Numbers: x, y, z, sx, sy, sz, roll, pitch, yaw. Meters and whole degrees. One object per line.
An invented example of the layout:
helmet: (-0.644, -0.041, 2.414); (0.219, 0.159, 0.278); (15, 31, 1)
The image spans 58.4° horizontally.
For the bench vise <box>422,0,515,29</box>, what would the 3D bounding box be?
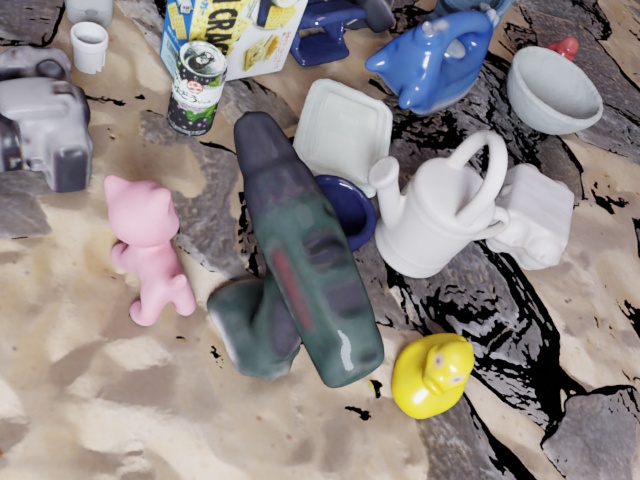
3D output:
bench vise: (0.274, -0.433, 0.928); (0.121, 0.219, 0.208); (38, 53, 3)

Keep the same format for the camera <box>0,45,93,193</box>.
camera: (-0.303, -0.122, 0.559); (0.137, 0.100, 0.143); (-13, 66, -29)

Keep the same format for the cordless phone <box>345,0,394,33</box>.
cordless phone: (0.084, -0.426, 0.864); (0.094, 0.185, 0.147); (-14, 66, -29)

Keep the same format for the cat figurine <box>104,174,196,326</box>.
cat figurine: (-0.156, 0.001, 0.534); (0.067, 0.117, 0.127); (-19, 68, -31)

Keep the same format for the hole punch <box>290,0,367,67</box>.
hole punch: (-0.005, -0.315, 0.815); (0.109, 0.091, 0.101); (-26, 72, -33)

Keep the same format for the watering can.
watering can: (0.137, -0.043, 0.640); (0.173, 0.194, 0.101); (-5, 62, -26)

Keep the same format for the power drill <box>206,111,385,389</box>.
power drill: (-0.037, 0.033, 0.507); (0.076, 0.208, 0.229); (-20, 69, -31)

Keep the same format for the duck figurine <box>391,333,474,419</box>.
duck figurine: (0.129, 0.130, 0.594); (0.077, 0.086, 0.105); (45, 53, 8)

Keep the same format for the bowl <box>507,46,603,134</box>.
bowl: (0.365, -0.229, 0.929); (0.168, 0.074, 0.167); (11, 56, -17)

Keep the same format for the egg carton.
egg carton: (0.282, -0.035, 0.774); (0.107, 0.069, 0.150); (29, 53, -4)

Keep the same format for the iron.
iron: (0.196, -0.288, 0.852); (0.259, 0.141, 0.118); (-29, 74, -34)

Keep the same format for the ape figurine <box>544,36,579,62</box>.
ape figurine: (0.405, -0.310, 0.987); (0.078, 0.092, 0.076); (19, 54, -11)

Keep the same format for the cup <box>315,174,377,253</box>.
cup: (0.006, 0.002, 0.617); (0.092, 0.095, 0.117); (1, 59, -22)
